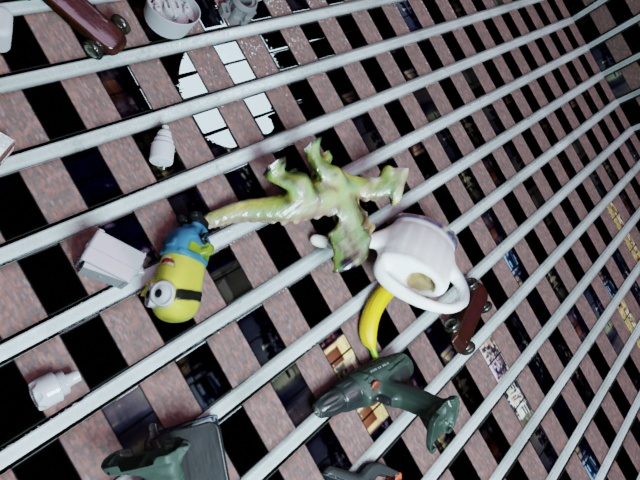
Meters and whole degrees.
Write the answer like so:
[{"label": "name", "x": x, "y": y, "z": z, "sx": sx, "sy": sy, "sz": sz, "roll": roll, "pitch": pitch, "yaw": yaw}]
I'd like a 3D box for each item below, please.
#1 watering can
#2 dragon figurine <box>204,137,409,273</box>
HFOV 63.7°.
[{"label": "watering can", "x": 0.164, "y": 0.022, "z": 1.088, "sx": 0.348, "sy": 0.101, "sz": 0.229, "roll": 28, "pitch": 44, "yaw": 2}, {"label": "dragon figurine", "x": 0.003, "y": -0.050, "z": 0.987, "sx": 0.414, "sy": 0.120, "sz": 0.244, "roll": -35, "pitch": 83, "yaw": -21}]
